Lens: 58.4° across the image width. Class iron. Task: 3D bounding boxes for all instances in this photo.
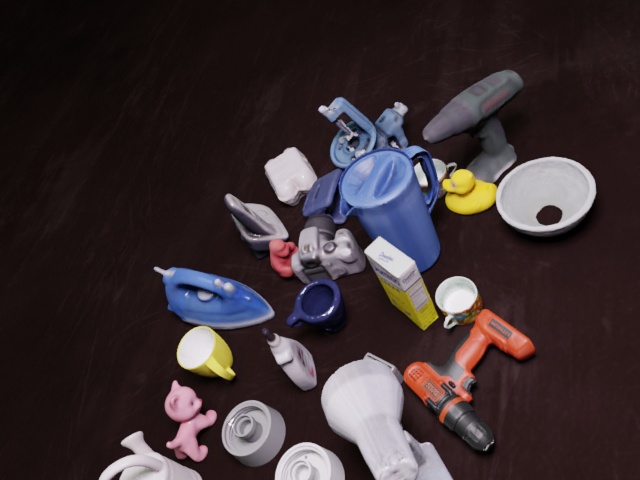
[{"bbox_3d":[-0.228,0.107,1.202,0.257,0.142,0.119,4,58,32],"label":"iron"}]

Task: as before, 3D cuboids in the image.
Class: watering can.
[{"bbox_3d":[-0.294,0.407,0.965,0.172,0.195,0.101,25,70,40],"label":"watering can"}]

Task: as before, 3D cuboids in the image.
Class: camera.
[{"bbox_3d":[0.011,0.004,1.179,0.143,0.101,0.137,-14,49,19],"label":"camera"}]

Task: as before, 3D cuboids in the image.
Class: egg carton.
[{"bbox_3d":[-0.068,-0.154,1.369,0.107,0.070,0.150,-33,46,2],"label":"egg carton"}]

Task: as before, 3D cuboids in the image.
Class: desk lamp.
[{"bbox_3d":[0.105,0.297,0.816,0.118,0.214,0.202,-34,46,1],"label":"desk lamp"}]

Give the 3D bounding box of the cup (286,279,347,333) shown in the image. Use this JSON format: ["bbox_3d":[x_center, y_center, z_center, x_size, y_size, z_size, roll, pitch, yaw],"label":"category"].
[{"bbox_3d":[0.001,0.142,1.079,0.118,0.095,0.091,-36,46,0],"label":"cup"}]

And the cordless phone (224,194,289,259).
[{"bbox_3d":[-0.159,-0.059,1.265,0.094,0.186,0.147,-38,46,-3],"label":"cordless phone"}]

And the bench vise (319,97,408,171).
[{"bbox_3d":[0.087,-0.249,1.253,0.121,0.220,0.207,26,70,40],"label":"bench vise"}]

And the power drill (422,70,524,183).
[{"bbox_3d":[0.307,-0.207,1.105,0.230,0.209,0.075,-45,47,-9],"label":"power drill"}]

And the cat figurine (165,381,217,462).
[{"bbox_3d":[-0.252,0.329,1.057,0.067,0.118,0.128,-9,51,23],"label":"cat figurine"}]

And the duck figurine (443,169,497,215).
[{"bbox_3d":[0.289,-0.102,1.117,0.104,0.086,0.077,-3,54,28],"label":"duck figurine"}]

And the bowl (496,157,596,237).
[{"bbox_3d":[0.407,-0.064,1.030,0.167,0.075,0.167,-15,49,18],"label":"bowl"}]

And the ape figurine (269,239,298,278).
[{"bbox_3d":[-0.077,0.033,1.211,0.075,0.092,0.078,9,60,34],"label":"ape figurine"}]

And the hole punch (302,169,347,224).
[{"bbox_3d":[0.010,-0.093,1.263,0.100,0.091,0.109,-1,55,29],"label":"hole punch"}]

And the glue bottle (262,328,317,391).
[{"bbox_3d":[-0.058,0.201,1.011,0.037,0.174,0.078,-26,47,9],"label":"glue bottle"}]
